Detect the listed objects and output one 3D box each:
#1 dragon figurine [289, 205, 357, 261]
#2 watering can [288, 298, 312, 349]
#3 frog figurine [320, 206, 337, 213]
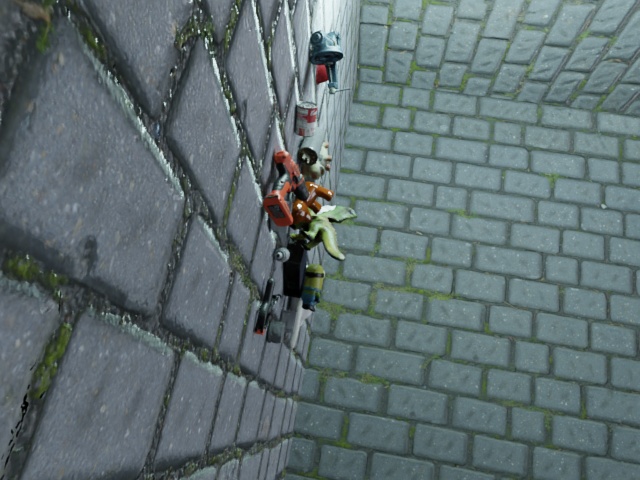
[{"bbox_3d":[0.028,-0.059,1.869,0.246,0.415,0.119,-35,133,-24],"label":"dragon figurine"},{"bbox_3d":[-0.084,0.286,2.218,0.355,0.104,0.220,-74,170,-60],"label":"watering can"},{"bbox_3d":[0.007,-0.112,2.230,0.139,0.160,0.120,35,-24,60],"label":"frog figurine"}]
